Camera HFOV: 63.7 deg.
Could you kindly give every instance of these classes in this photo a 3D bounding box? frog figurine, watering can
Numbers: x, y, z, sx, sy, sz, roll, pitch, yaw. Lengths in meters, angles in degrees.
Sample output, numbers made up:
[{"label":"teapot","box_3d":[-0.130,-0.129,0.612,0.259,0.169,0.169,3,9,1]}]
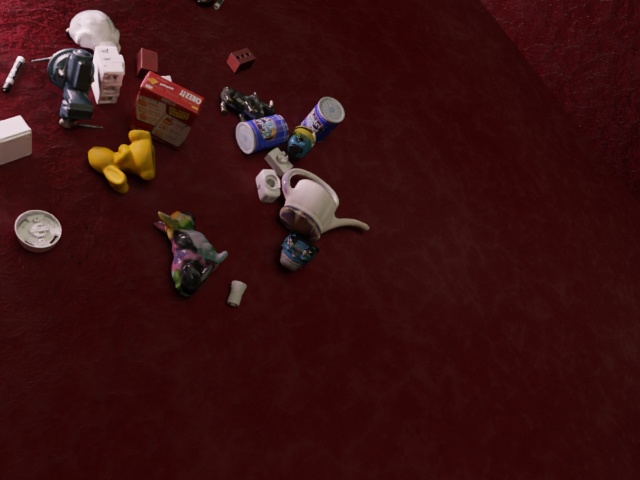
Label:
[{"label":"frog figurine","box_3d":[-0.652,-0.594,1.521,0.161,0.120,0.139,49,33,12]},{"label":"watering can","box_3d":[0.005,-0.084,1.665,0.345,0.102,0.229,39,52,-12]}]
